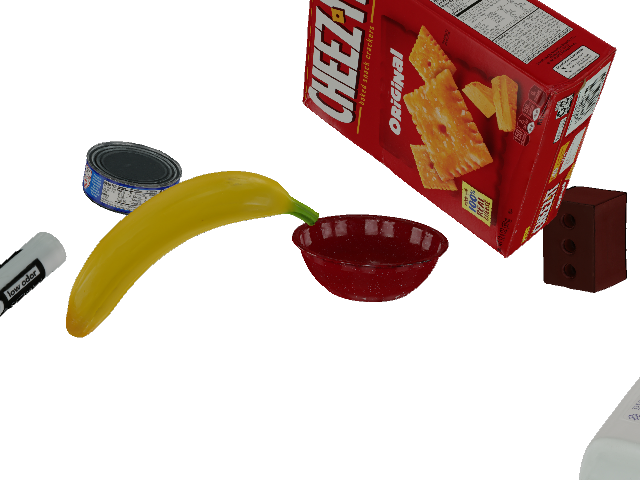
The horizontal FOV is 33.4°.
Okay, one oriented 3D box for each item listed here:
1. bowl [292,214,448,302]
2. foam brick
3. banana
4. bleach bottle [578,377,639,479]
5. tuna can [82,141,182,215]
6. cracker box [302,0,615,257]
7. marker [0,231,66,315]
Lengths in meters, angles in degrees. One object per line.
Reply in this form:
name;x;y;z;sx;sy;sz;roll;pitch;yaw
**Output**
bowl;0.050;0.022;1.105;0.162;0.055;0.162;2;19;-1
foam brick;0.222;-0.002;0.896;0.051;0.078;0.053;-20;22;-41
banana;-0.103;0.001;0.739;0.198;0.069;0.037;-25;11;7
bleach bottle;0.245;0.095;0.630;0.103;0.068;0.250;18;30;31
tuna can;-0.170;-0.055;0.961;0.086;0.034;0.086;13;26;-7
cracker box;0.084;-0.112;0.757;0.214;0.164;0.072;39;58;24
marker;-0.162;0.037;0.482;0.020;0.020;0.121;0;34;39
